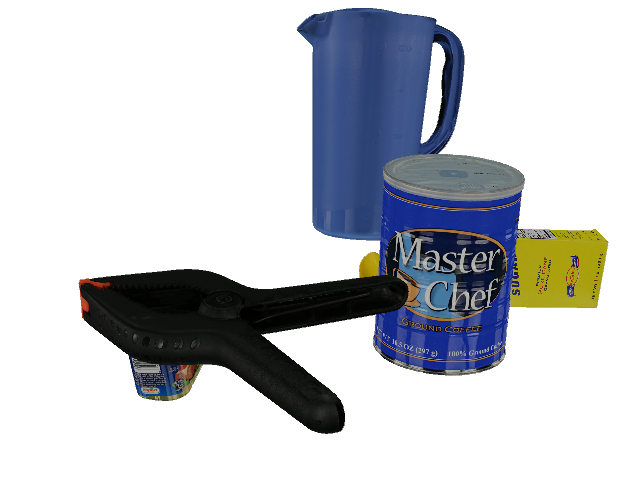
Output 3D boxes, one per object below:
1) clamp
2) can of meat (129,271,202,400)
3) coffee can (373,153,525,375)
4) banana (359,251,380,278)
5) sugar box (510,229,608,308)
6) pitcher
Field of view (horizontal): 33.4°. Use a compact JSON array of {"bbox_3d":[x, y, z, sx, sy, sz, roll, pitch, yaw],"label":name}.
[{"bbox_3d":[-0.052,0.049,0.679,0.210,0.036,0.164,12,27,22],"label":"clamp"},{"bbox_3d":[-0.144,0.089,1.001,0.057,0.084,0.102,-1,26,13],"label":"can of meat"},{"bbox_3d":[0.094,0.015,0.798,0.103,0.140,0.103,2,19,-1],"label":"coffee can"},{"bbox_3d":[0.088,0.059,1.172,0.069,0.037,0.198,4,20,-36],"label":"banana"},{"bbox_3d":[0.254,0.034,1.303,0.176,0.093,0.048,-1,21,-10],"label":"sugar box"},{"bbox_3d":[0.061,-0.127,1.156,0.149,0.243,0.144,7,10,25],"label":"pitcher"}]
